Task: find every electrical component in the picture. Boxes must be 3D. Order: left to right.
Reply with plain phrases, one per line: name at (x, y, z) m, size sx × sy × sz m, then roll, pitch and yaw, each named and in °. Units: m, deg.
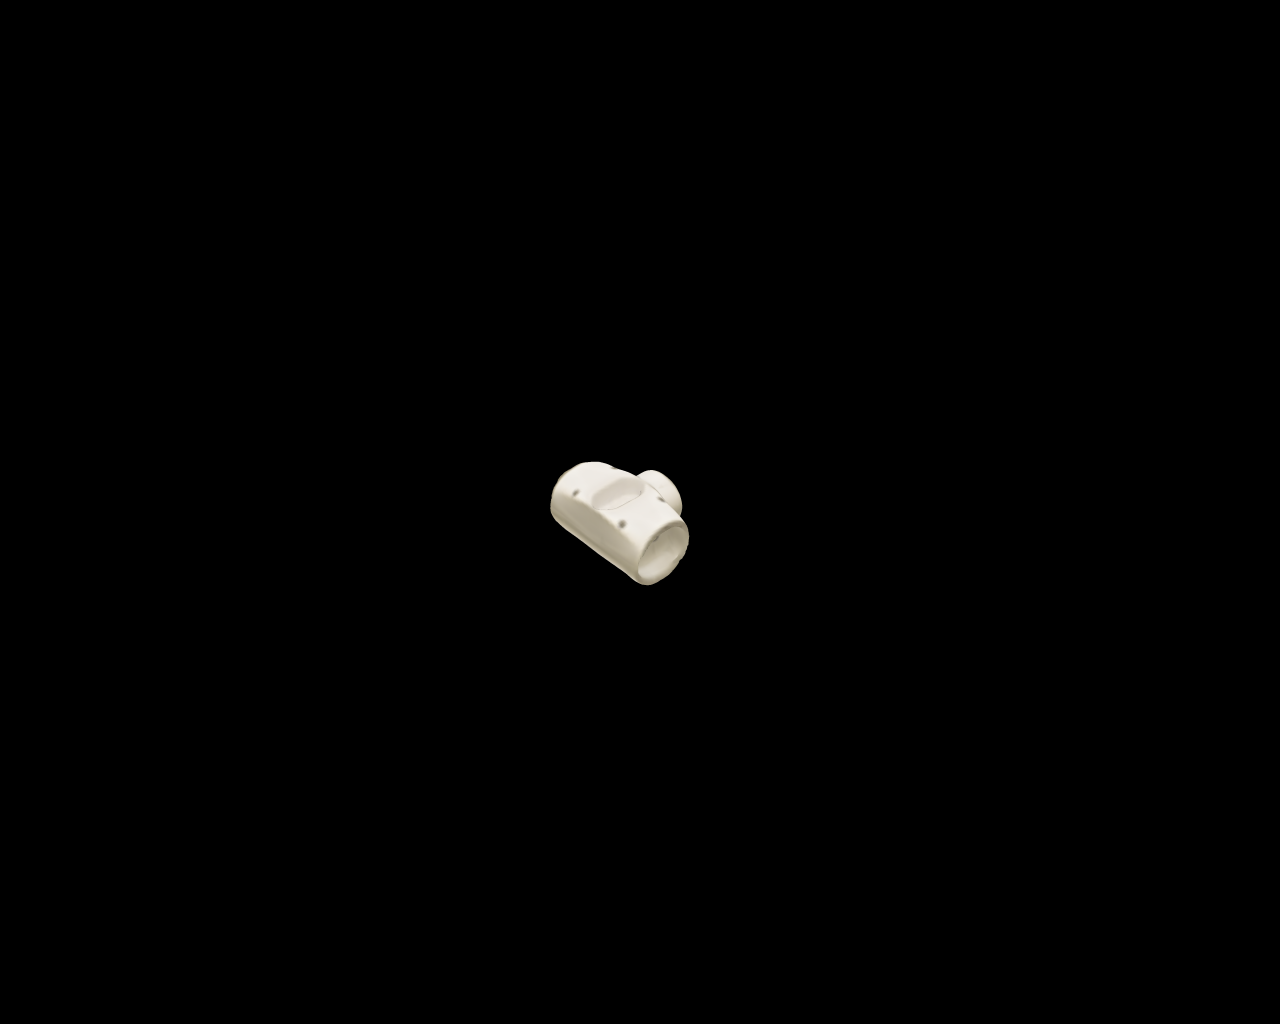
electrical component at (0.001, -0.003, 0.650) m, size 0.079 × 0.043 × 0.077 m, roll -31°, pitch 49°, yaw -31°
